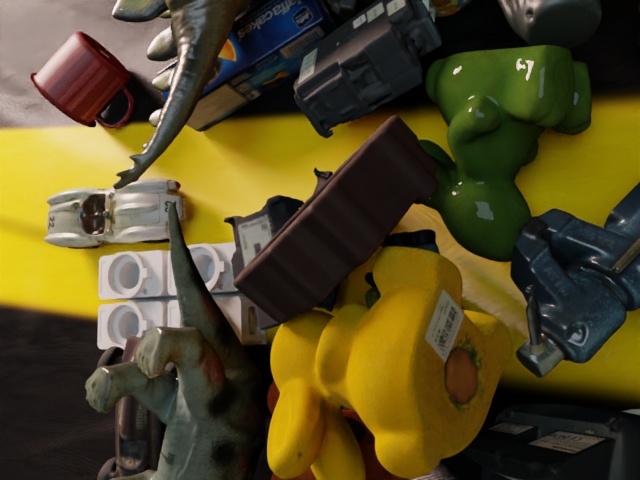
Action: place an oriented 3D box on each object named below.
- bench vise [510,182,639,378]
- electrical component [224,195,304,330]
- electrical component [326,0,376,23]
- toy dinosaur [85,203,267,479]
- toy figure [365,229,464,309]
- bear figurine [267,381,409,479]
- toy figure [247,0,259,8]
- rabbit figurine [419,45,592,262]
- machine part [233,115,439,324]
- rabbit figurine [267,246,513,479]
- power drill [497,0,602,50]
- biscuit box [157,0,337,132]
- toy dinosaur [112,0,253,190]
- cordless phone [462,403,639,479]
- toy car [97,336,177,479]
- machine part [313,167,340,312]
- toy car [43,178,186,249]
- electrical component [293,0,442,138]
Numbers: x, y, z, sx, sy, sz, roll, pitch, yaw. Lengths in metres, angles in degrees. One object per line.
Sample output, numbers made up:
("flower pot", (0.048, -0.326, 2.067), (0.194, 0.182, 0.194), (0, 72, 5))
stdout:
("bench vise", (0.258, 0.046, 0.359), (0.224, 0.128, 0.241), (-36, 58, -18))
("electrical component", (-0.043, 0.023, 0.515), (0.075, 0.047, 0.119), (-23, 74, 27))
("electrical component", (0.046, -0.277, 0.557), (0.078, 0.045, 0.102), (7, 88, -4))
("toy dinosaur", (-0.111, 0.185, 0.491), (0.131, 0.192, 0.404), (16, 88, 40))
("toy figure", (0.088, 0.080, 0.465), (0.082, 0.089, 0.180), (-12, 81, 27))
("bear figurine", (0.018, 0.232, 0.477), (0.120, 0.132, 0.195), (-5, 113, -9))
("toy figure", (-0.065, -0.300, 0.598), (0.155, 0.064, 0.058), (-2, 47, 20))
("rabbit figurine", (0.134, -0.067, 0.453), (0.159, 0.121, 0.170), (8, 101, 28))
("machine part", (0.011, -0.012, 0.412), (0.056, 0.179, 0.179), (45, 103, -5))
("rabbit figurine", (0.028, 0.098, 0.384), (0.173, 0.121, 0.162), (0, 60, 46))
("power drill", (0.207, -0.273, 0.405), (0.207, 0.086, 0.232), (-27, 51, 46))
("biscuit box", (-0.079, -0.197, 0.589), (0.203, 0.059, 0.063), (-26, 73, 18))
("toy dinosaur", (-0.107, -0.275, 0.530), (0.199, 0.105, 0.471), (2, 75, 30))
("cordless phone", (0.191, 0.213, 0.376), (0.089, 0.146, 0.184), (-20, 85, -23))
("toy car", (-0.187, 0.198, 0.560), (0.089, 0.053, 0.202), (11, 107, 15))
("machine part", (-0.001, -0.002, 0.544), (0.084, 0.039, 0.138), (11, 89, 33))
("toy car", (-0.247, -0.029, 0.643), (0.202, 0.056, 0.073), (-4, 81, 23))
("electrical component", (0.044, -0.169, 0.502), (0.134, 0.058, 0.115), (-26, 34, 24))
